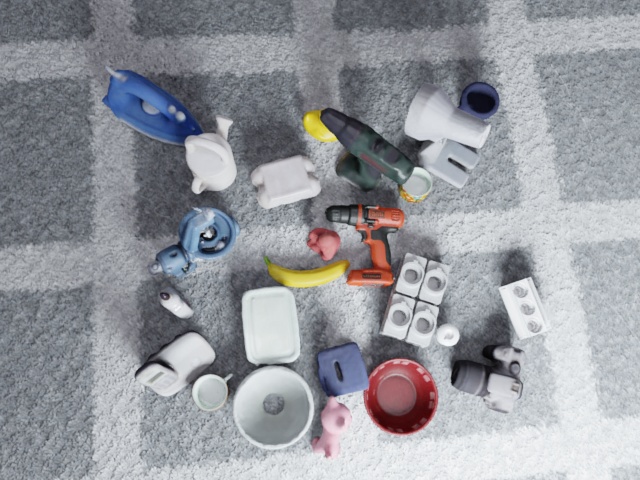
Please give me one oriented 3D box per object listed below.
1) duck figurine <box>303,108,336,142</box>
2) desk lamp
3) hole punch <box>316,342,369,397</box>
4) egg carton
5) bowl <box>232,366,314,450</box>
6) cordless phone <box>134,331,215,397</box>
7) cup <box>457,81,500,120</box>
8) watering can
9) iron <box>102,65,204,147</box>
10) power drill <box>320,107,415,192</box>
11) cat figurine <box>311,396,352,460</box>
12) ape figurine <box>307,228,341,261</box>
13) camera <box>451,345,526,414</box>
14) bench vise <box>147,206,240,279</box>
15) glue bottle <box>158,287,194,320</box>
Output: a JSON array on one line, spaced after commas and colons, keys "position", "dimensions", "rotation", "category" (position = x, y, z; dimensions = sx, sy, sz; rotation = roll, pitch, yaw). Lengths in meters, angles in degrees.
[{"position": [0.012, -0.281, 1.342], "dimensions": [0.104, 0.086, 0.077], "rotation": [18, 77, 0], "category": "duck figurine"}, {"position": [0.283, -0.237, 1.286], "dimensions": [0.203, 0.213, 0.118], "rotation": [30, 78, 3], "category": "desk lamp"}, {"position": [0.046, 0.280, 1.222], "dimensions": [0.101, 0.091, 0.108], "rotation": [-15, 79, -7], "category": "hole punch"}, {"position": [-0.079, -0.134, 1.313], "dimensions": [0.150, 0.069, 0.107], "rotation": [-17, 79, -7], "category": "egg carton"}, {"position": [-0.097, 0.349, 1.205], "dimensions": [0.167, 0.074, 0.167], "rotation": [1, 78, -4], "category": "bowl"}, {"position": [-0.296, 0.247, 1.157], "dimensions": [0.148, 0.185, 0.094], "rotation": [-41, 83, -11], "category": "cordless phone"}, {"position": [0.359, -0.311, 1.368], "dimensions": [0.118, 0.095, 0.091], "rotation": [-28, 81, -9], "category": "cup"}, {"position": [-0.240, -0.189, 1.250], "dimensions": [0.101, 0.194, 0.173], "rotation": [-1, 78, -4], "category": "watering can"}, {"position": [-0.369, -0.303, 1.292], "dimensions": [0.258, 0.141, 0.119], "rotation": [30, 78, 3], "category": "iron"}, {"position": [0.093, -0.187, 1.265], "dimensions": [0.229, 0.208, 0.076], "rotation": [30, 78, 3], "category": "power drill"}, {"position": [0.028, 0.390, 1.183], "dimensions": [0.067, 0.117, 0.128], "rotation": [15, 77, 0], "category": "cat figurine"}, {"position": [0.012, 0.005, 1.278], "dimensions": [0.076, 0.092, 0.078], "rotation": [-13, 79, -6], "category": "ape figurine"}, {"position": [0.362, 0.289, 1.236], "dimensions": [0.137, 0.101, 0.143], "rotation": [16, 77, 0], "category": "camera"}, {"position": [-0.259, 0.010, 1.193], "dimensions": [0.121, 0.219, 0.207], "rotation": [37, 78, 5], "category": "bench vise"}, {"position": [-0.307, 0.126, 1.188], "dimensions": [0.078, 0.173, 0.037], "rotation": [43, 79, 6], "category": "glue bottle"}]
